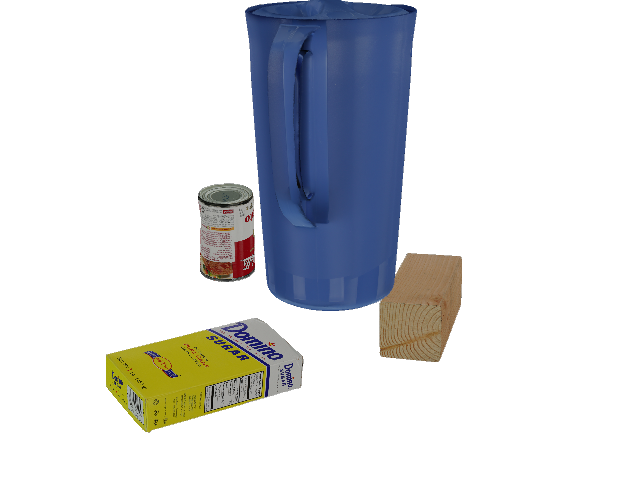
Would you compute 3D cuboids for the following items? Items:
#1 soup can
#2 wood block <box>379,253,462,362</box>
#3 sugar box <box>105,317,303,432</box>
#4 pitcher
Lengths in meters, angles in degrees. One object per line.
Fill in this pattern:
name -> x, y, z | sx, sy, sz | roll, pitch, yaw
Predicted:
soup can -> -0.114, -0.011, 1.290 | 0.068, 0.102, 0.068 | 1, 25, 0
wood block -> 0.155, 0.097, 1.612 | 0.091, 0.090, 0.205 | 4, 20, 15
sugar box -> -0.115, 0.130, 1.066 | 0.175, 0.048, 0.093 | -15, 32, -31
pitcher -> 0.004, -0.068, 0.854 | 0.149, 0.243, 0.145 | -9, 20, -25
